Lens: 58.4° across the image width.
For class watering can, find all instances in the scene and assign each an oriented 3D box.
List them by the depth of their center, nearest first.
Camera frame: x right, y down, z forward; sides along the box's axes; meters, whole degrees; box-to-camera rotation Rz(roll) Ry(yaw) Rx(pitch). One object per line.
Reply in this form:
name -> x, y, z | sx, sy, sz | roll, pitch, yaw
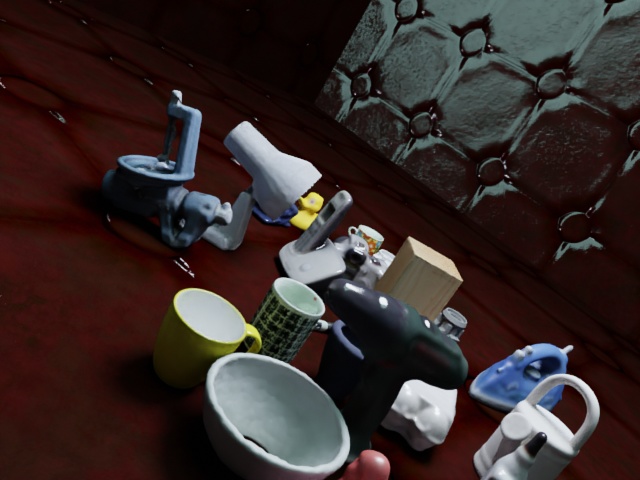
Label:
watering can -> 0.310, 0.277, 0.807 | 0.100, 0.194, 0.173 | 40, 19, 24

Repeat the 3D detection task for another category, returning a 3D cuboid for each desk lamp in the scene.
desk lamp -> -0.130, -0.088, 1.023 | 0.203, 0.213, 0.118 | 31, 17, -2

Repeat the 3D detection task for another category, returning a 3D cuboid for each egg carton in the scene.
egg carton -> 0.144, 0.239, 0.839 | 0.107, 0.069, 0.150 | 34, 18, 7

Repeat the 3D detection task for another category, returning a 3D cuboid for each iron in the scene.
iron -> 0.399, 0.253, 1.108 | 0.259, 0.141, 0.118 | 14, 25, -44

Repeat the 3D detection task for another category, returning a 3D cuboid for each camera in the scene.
camera -> 0.073, 0.042, 1.202 | 0.143, 0.100, 0.136 | 28, 18, -11

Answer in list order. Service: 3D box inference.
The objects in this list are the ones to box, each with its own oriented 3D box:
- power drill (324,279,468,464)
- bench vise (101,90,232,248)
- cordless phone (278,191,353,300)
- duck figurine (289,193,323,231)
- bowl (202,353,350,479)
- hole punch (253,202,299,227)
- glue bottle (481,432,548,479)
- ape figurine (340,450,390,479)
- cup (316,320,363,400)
power drill -> 0.058, 0.161, 0.674 | 0.230, 0.208, 0.075 | 21, 20, -30
bench vise -> -0.223, -0.114, 0.926 | 0.208, 0.219, 0.121 | 27, 18, -16
cordless phone -> 0.010, 0.004, 1.057 | 0.094, 0.185, 0.147 | 20, 21, -32
duck figurine -> -0.022, -0.071, 1.370 | 0.105, 0.086, 0.077 | 16, 23, -41
bowl -> -0.056, 0.200, 0.600 | 0.168, 0.074, 0.167 | 29, 18, -10
hole punch -> -0.103, -0.094, 1.289 | 0.108, 0.091, 0.101 | 42, 20, 31
glue bottle -> 0.200, 0.281, 0.646 | 0.037, 0.173, 0.078 | 39, 19, 22
ape figurine -> 0.041, 0.254, 0.587 | 0.078, 0.092, 0.076 | 17, 22, -39
cup -> 0.045, 0.174, 0.804 | 0.118, 0.095, 0.091 | 11, 27, -49
